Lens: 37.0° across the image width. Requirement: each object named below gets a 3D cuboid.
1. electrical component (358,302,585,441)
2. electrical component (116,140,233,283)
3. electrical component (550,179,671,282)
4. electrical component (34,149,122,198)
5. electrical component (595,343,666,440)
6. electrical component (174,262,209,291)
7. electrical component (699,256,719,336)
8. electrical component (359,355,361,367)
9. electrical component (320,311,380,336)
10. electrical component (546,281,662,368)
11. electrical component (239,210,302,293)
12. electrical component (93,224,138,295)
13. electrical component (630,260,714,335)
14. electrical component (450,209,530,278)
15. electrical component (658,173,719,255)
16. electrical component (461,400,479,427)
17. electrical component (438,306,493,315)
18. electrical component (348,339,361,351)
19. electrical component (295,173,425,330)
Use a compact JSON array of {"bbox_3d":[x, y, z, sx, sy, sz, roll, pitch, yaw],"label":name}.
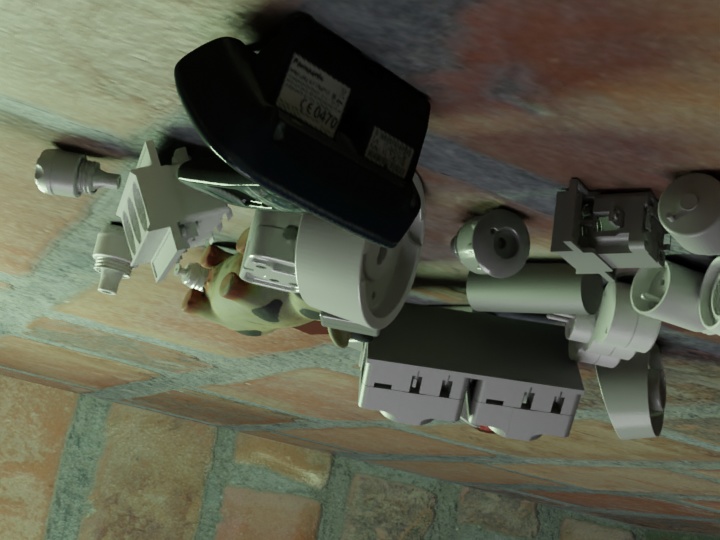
[{"bbox_3d":[0.095,0.089,0.963,0.186,0.060,0.105,9,-152,-2],"label":"electrical component"},{"bbox_3d":[-0.138,-0.043,0.790,0.063,0.078,0.121,-15,174,-19],"label":"electrical component"},{"bbox_3d":[0.162,-0.024,0.687,0.064,0.042,0.081,0,162,33],"label":"electrical component"},{"bbox_3d":[-0.211,-0.071,0.811,0.061,0.035,0.035,9,165,2],"label":"electrical component"},{"bbox_3d":[0.259,0.114,1.036,0.064,0.099,0.099,-3,161,25],"label":"electrical component"},{"bbox_3d":[-0.146,0.011,1.062,0.078,0.040,0.040,20,163,-31],"label":"electrical component"},{"bbox_3d":[0.272,0.020,0.742,0.057,0.058,0.078,10,166,-5],"label":"electrical component"},{"bbox_3d":[0.049,0.093,1.207,0.077,0.047,0.066,17,164,-21],"label":"electrical component"},{"bbox_3d":[0.000,0.000,0.820,0.047,0.083,0.075,11,166,3],"label":"electrical component"},{"bbox_3d":[0.194,0.043,0.897,0.074,0.052,0.138,12,166,-1],"label":"electrical component"},{"bbox_3d":[-0.057,-0.023,0.822,0.054,0.059,0.095,14,165,-9],"label":"electrical component"},{"bbox_3d":[-0.229,-0.009,1.006,0.043,0.062,0.043,11,165,3],"label":"electrical component"},{"bbox_3d":[0.246,0.022,0.796,0.081,0.043,0.043,17,164,-21],"label":"electrical component"},{"bbox_3d":[0.087,-0.018,0.767,0.048,0.048,0.062,18,171,-25],"label":"electrical component"},{"bbox_3d":[0.207,-0.028,0.641,0.040,0.040,0.078,1,162,36],"label":"electrical component"},{"bbox_3d":[0.092,0.092,1.122,0.138,0.073,0.052,39,-175,18],"label":"electrical component"},{"bbox_3d":[0.108,0.069,1.071,0.066,0.047,0.077,-3,160,44],"label":"electrical component"},{"bbox_3d":[0.003,0.050,1.081,0.066,0.047,0.077,-4,159,45],"label":"electrical component"},{"bbox_3d":[-0.005,-0.019,0.713,0.060,0.108,0.108,12,167,22],"label":"electrical component"}]
